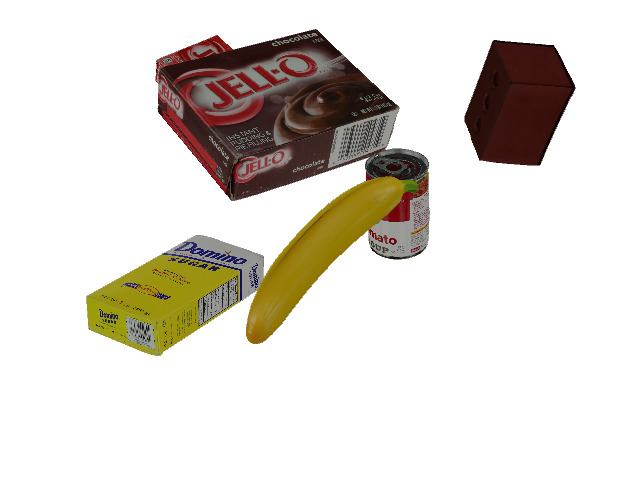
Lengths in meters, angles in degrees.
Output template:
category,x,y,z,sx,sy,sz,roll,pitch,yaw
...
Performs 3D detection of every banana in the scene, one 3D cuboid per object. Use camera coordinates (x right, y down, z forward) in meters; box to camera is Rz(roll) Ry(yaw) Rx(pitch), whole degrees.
category,x,y,z,sx,sy,sz,roll,pitch,yaw
banana,0.004,0.009,0.886,0.037,0.198,0.069,47,-1,38

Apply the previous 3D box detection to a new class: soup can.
category,x,y,z,sx,sy,sz,roll,pitch,yaw
soup can,0.084,-0.039,1.158,0.068,0.102,0.068,-3,35,2

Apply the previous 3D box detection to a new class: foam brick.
category,x,y,z,sx,sy,sz,roll,pitch,yaw
foam brick,0.146,-0.102,0.795,0.051,0.053,0.078,1,-44,-14

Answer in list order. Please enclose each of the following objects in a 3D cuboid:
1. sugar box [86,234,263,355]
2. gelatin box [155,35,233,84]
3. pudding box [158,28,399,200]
category,x,y,z,sx,sy,sz,roll,pitch,yaw
sugar box,-0.145,0.051,1.092,0.093,0.048,0.175,17,33,27
gelatin box,-0.097,-0.144,0.981,0.073,0.089,0.030,-30,-26,-34
pudding box,-0.026,-0.076,0.623,0.113,0.039,0.090,-19,51,-30
